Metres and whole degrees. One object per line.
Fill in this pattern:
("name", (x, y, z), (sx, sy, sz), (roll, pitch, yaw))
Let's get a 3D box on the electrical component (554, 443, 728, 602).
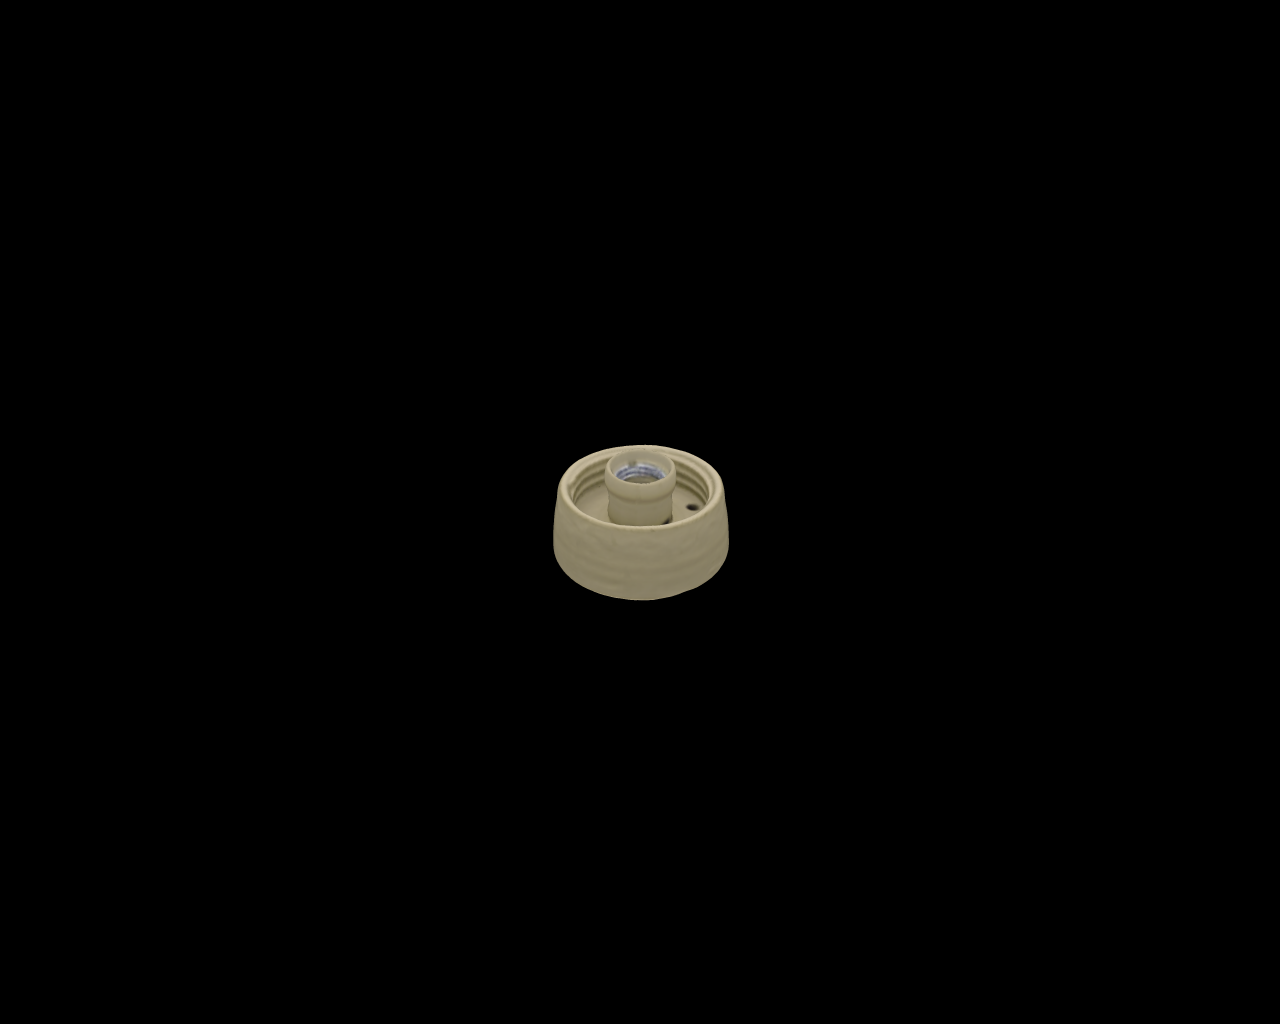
("electrical component", (0.001, -0.003, 0.650), (0.108, 0.060, 0.108), (0, 33, 0))
